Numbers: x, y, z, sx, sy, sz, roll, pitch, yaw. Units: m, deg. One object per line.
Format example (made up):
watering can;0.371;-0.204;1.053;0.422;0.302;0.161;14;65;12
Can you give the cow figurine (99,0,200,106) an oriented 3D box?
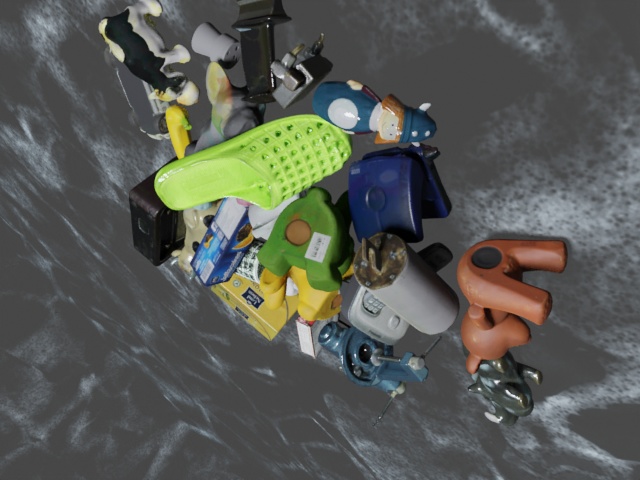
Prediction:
cow figurine;-0.252;-0.267;0.812;0.068;0.098;0.167;-4;126;41

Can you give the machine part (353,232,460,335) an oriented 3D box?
machine part;0.116;0.060;0.700;0.079;0.079;0.243;7;158;42

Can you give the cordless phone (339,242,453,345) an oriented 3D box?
cordless phone;0.132;0.072;0.816;0.184;0.089;0.146;-35;135;22

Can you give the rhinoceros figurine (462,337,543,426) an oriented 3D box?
rhinoceros figurine;0.277;0.216;0.835;0.112;0.073;0.190;-2;126;46

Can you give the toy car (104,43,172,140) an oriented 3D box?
toy car;-0.301;-0.258;0.913;0.074;0.056;0.201;18;141;22

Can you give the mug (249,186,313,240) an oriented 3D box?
mug;-0.059;-0.047;0.862;0.107;0.109;0.080;-23;102;40

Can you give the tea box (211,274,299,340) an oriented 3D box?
tea box;-0.130;0.114;1.116;0.169;0.098;0.068;39;148;1

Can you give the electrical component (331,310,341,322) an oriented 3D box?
electrical component;0.015;0.100;0.983;0.063;0.094;0.021;7;176;1

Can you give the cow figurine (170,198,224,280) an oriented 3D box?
cow figurine;-0.232;-0.005;1.059;0.086;0.127;0.194;36;144;15

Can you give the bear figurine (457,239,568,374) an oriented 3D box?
bear figurine;0.241;0.094;0.695;0.132;0.120;0.195;10;137;34

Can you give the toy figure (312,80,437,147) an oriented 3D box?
toy figure;0.065;-0.151;0.655;0.155;0.058;0.064;24;158;23

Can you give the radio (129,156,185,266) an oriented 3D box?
radio;-0.309;-0.050;1.083;0.073;0.131;0.229;38;146;10

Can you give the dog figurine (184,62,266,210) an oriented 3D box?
dog figurine;-0.138;-0.164;0.803;0.192;0.108;0.219;-119;36;-49

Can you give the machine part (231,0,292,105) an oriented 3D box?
machine part;-0.074;-0.242;0.678;0.084;0.039;0.138;10;109;33

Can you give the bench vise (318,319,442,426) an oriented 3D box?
bench vise;0.114;0.228;0.979;0.223;0.129;0.241;51;150;-17

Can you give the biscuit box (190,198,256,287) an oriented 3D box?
biscuit box;-0.163;-0.005;0.968;0.059;0.063;0.202;51;126;23

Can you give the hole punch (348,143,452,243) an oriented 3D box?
hole punch;0.094;-0.056;0.706;0.142;0.092;0.115;1;125;50

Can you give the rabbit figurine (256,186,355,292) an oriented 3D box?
rabbit figurine;-0.002;-0.002;0.784;0.121;0.159;0.170;7;168;19

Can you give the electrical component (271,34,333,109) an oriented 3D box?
electrical component;-0.022;-0.204;0.652;0.045;0.102;0.078;52;136;-6

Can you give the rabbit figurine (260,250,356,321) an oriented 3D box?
rabbit figurine;-0.030;0.057;0.926;0.173;0.162;0.121;47;163;26
